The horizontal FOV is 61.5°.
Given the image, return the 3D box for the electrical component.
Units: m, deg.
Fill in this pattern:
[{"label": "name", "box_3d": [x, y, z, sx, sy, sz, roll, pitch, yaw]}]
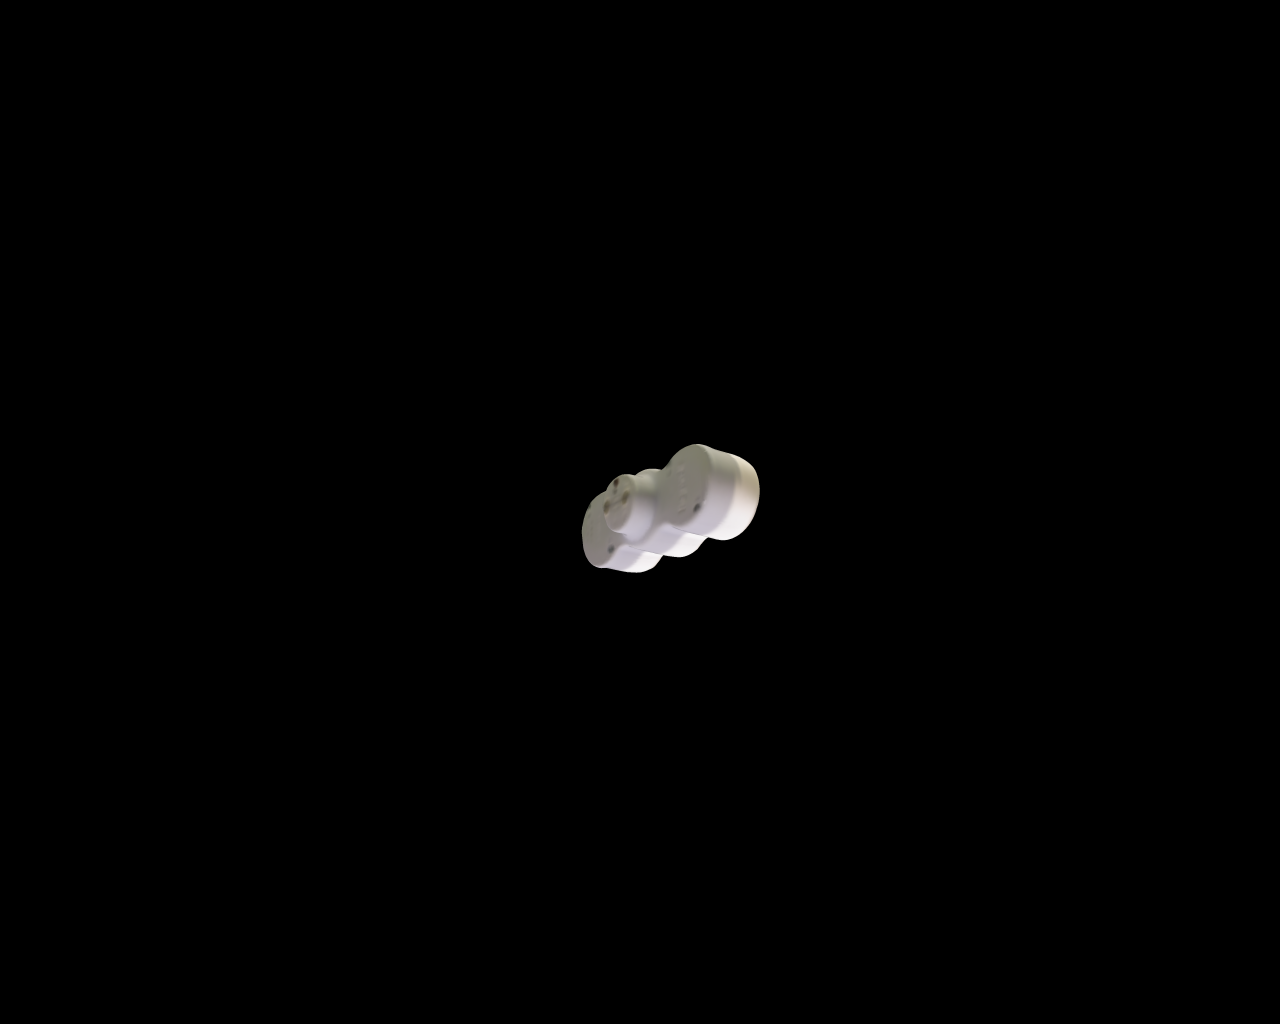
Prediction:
[{"label": "electrical component", "box_3d": [0.001, -0.003, 0.650, 0.074, 0.052, 0.138, 14, -24, -33]}]
